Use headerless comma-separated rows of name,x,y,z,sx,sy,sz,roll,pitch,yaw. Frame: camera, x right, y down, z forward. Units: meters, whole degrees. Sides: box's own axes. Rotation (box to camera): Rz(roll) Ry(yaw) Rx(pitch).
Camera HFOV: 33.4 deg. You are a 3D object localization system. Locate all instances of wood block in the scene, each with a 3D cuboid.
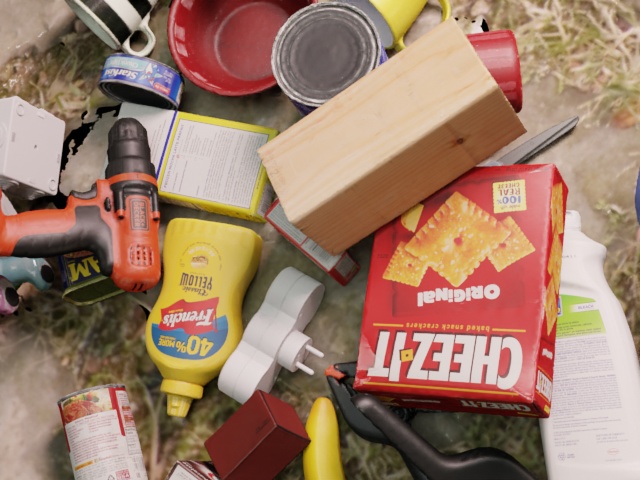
wood block,0.062,-0.086,0.935,0.206,0.090,0.090,-33,57,12

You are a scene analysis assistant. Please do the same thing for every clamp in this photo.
clamp,0.110,0.214,0.935,0.210,0.036,0.164,1,101,-5
clamp,0.087,0.156,0.991,0.171,0.039,0.120,39,88,15

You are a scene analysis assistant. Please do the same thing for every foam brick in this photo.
foam brick,-0.058,0.190,0.996,0.078,0.051,0.053,-45,42,11

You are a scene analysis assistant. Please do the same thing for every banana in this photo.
banana,0.027,0.244,0.989,0.069,0.037,0.198,-29,73,-12

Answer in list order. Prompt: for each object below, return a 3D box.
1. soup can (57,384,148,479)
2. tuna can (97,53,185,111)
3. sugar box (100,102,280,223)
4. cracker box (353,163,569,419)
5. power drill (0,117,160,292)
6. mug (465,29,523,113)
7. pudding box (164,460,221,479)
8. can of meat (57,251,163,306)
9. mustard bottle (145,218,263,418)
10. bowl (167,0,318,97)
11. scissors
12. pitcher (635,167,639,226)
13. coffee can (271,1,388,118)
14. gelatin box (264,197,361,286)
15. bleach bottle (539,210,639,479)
soup can,-0.211,0.198,1.038,0.068,0.068,0.102,-19,74,8
tuna can,-0.184,-0.161,1.103,0.086,0.086,0.034,12,79,16
sugar box,-0.130,-0.080,1.094,0.176,0.048,0.093,12,81,19
cracker box,0.126,0.041,0.948,0.164,0.072,0.213,0,70,26
power drill,-0.244,-0.041,1.014,0.187,0.057,0.184,2,63,-22
mug,0.150,-0.145,1.024,0.081,0.093,0.117,-7,98,7
pudding box,-0.083,0.248,0.984,0.114,0.090,0.039,30,86,18
can of meat,-0.219,0.009,1.089,0.102,0.057,0.084,-20,71,8
mustard bottle,-0.121,0.078,1.048,0.096,0.058,0.191,9,80,14
bowl,-0.074,-0.216,1.105,0.162,0.055,0.162,-3,77,13
scissors,0.165,-0.046,1.029,0.202,0.016,0.096,-18,72,10
pitcher,0.352,-0.011,0.918,0.149,0.144,0.243,15,84,32
coffee can,0.020,-0.152,1.023,0.103,0.140,0.103,-3,77,12
gelatin box,-0.007,0.001,1.031,0.089,0.073,0.030,40,88,19
bleach bottle,0.240,0.095,0.955,0.103,0.068,0.251,-9,74,19
